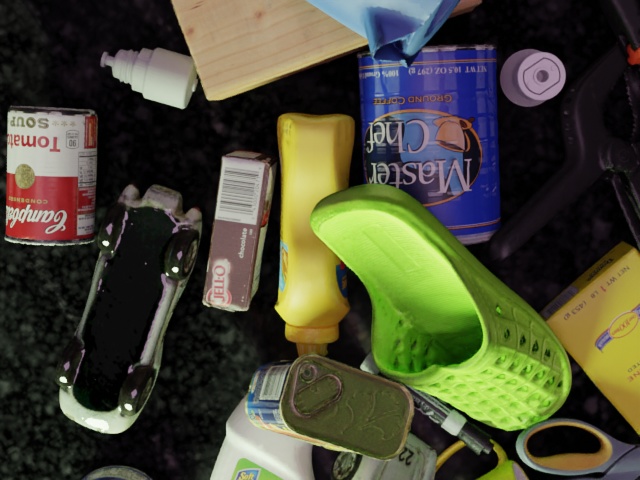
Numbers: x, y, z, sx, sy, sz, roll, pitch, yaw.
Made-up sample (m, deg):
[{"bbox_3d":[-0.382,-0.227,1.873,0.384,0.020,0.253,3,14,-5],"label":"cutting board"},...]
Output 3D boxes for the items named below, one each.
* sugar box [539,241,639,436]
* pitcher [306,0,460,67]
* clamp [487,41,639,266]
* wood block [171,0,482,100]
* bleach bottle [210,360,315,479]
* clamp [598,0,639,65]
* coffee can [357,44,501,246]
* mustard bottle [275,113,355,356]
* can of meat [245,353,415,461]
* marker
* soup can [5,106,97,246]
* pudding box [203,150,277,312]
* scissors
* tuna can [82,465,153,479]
[{"bbox_3d":[0.261,0.097,0.833,0.093,0.048,0.176,-42,93,6],"label":"sugar box"},{"bbox_3d":[-0.004,-0.232,0.676,0.243,0.149,0.145,31,113,2],"label":"pitcher"},{"bbox_3d":[0.223,-0.050,0.789,0.164,0.036,0.210,23,76,-13],"label":"clamp"},{"bbox_3d":[0.004,-0.178,0.784,0.206,0.091,0.090,-19,97,4],"label":"wood block"},{"bbox_3d":[-0.044,0.222,0.856,0.102,0.068,0.251,15,95,-5],"label":"bleach bottle"},{"bbox_3d":[0.257,-0.214,0.783,0.120,0.039,0.171,1,85,5],"label":"clamp"},{"bbox_3d":[0.081,-0.070,0.789,0.103,0.103,0.140,-3,97,3],"label":"coffee can"},{"bbox_3d":[-0.005,0.001,0.805,0.058,0.096,0.192,1,98,-1],"label":"mustard bottle"},{"bbox_3d":[0.004,0.123,0.787,0.102,0.084,0.057,21,75,-20],"label":"can of meat"},{"bbox_3d":[0.085,0.129,0.843,0.121,0.020,0.020,35,98,13],"label":"marker"},{"bbox_3d":[-0.207,-0.050,0.821,0.068,0.068,0.102,3,97,2],"label":"soup can"},{"bbox_3d":[-0.060,-0.009,0.810,0.039,0.090,0.113,10,97,-1],"label":"pudding box"},{"bbox_3d":[0.247,0.182,0.805,0.201,0.016,0.096,8,79,-2],"label":"scissors"},{"bbox_3d":[-0.168,0.231,0.875,0.086,0.033,0.086,0,98,2],"label":"tuna can"}]
